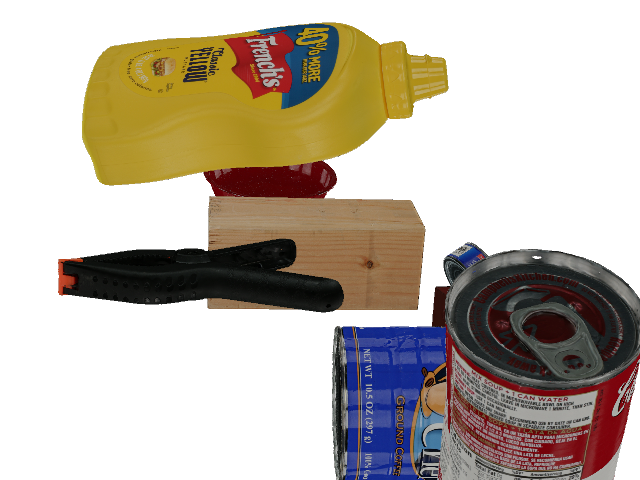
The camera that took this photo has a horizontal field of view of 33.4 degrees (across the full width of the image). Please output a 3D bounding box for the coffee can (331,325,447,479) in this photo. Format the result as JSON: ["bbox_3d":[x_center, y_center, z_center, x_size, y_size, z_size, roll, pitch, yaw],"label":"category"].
[{"bbox_3d":[0.080,0.107,0.702,0.140,0.103,0.103,0,0,-2],"label":"coffee can"}]

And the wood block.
[{"bbox_3d":[-0.008,0.013,1.059,0.206,0.091,0.090,1,20,-5],"label":"wood block"}]

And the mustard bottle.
[{"bbox_3d":[-0.027,-0.079,0.579,0.192,0.058,0.096,-5,40,8],"label":"mustard bottle"}]

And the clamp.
[{"bbox_3d":[-0.092,0.028,0.818,0.209,0.036,0.165,-2,11,-21],"label":"clamp"}]

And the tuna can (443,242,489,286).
[{"bbox_3d":[0.184,0.047,1.272,0.033,0.086,0.086,-31,8,-14],"label":"tuna can"}]

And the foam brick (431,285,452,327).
[{"bbox_3d":[0.128,0.082,0.912,0.051,0.078,0.053,-4,18,-20],"label":"foam brick"}]

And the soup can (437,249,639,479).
[{"bbox_3d":[0.077,0.064,0.392,0.068,0.102,0.068,-1,38,1],"label":"soup can"}]

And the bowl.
[{"bbox_3d":[-0.063,-0.059,1.293,0.162,0.055,0.162,4,26,-2],"label":"bowl"}]
